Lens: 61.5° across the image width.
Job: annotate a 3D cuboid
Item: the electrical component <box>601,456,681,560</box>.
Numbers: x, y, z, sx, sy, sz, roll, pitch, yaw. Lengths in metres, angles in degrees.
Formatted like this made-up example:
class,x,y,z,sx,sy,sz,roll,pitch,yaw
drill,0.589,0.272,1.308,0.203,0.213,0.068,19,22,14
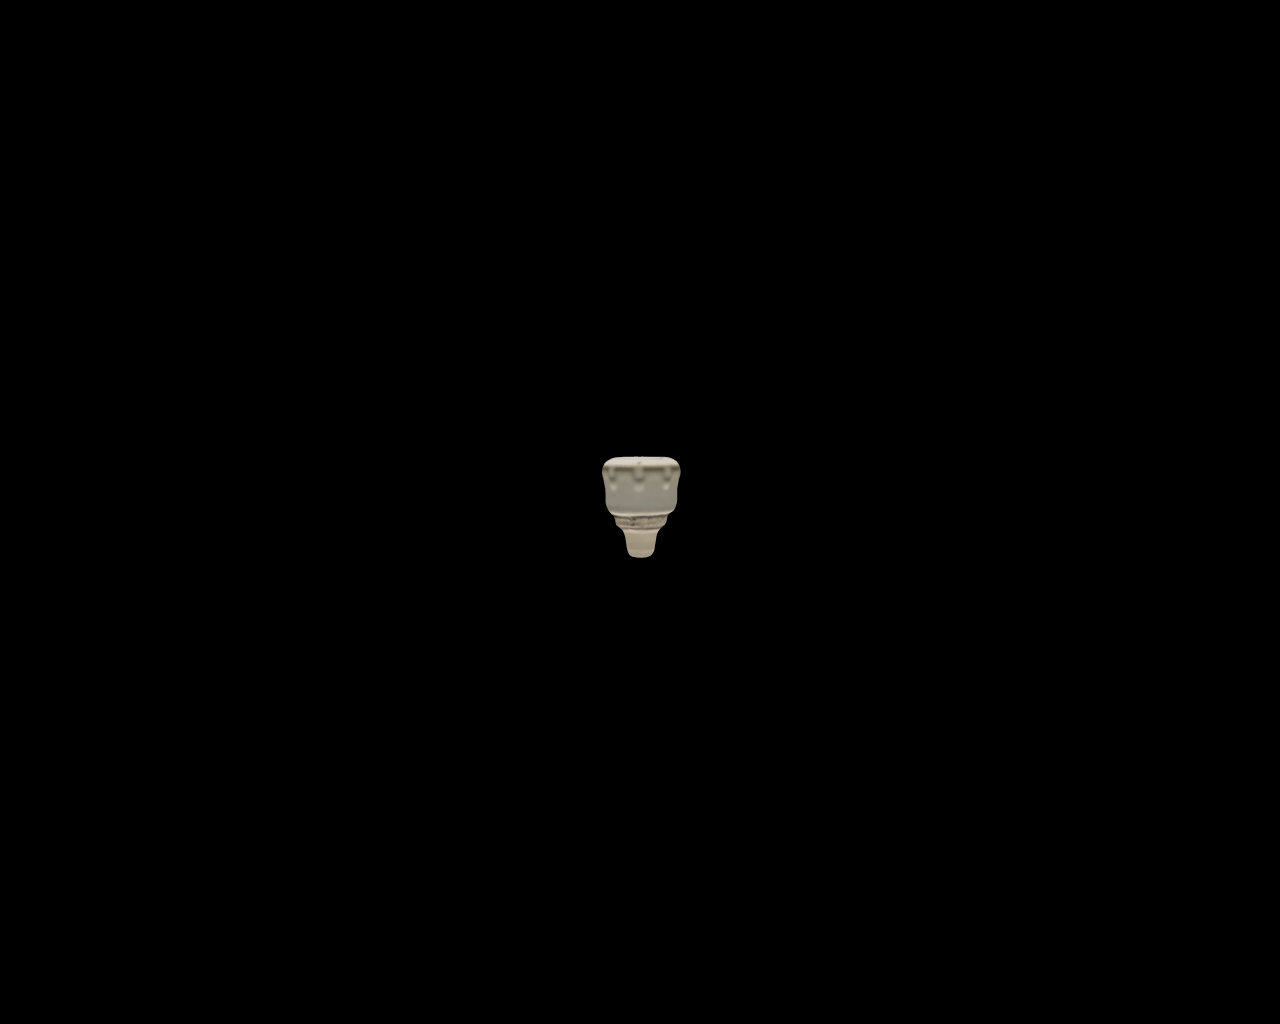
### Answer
class,x,y,z,sx,sy,sz,roll,pitch,yaw
electrical component,0.001,-0.003,0.650,0.048,0.062,0.048,0,4,0
